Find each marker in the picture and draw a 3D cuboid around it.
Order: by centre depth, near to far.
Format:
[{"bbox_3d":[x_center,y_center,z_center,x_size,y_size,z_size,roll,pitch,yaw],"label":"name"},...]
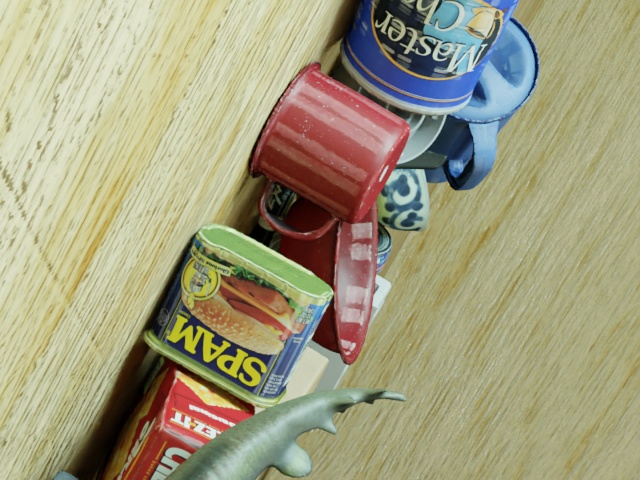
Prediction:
[{"bbox_3d":[-0.028,-0.038,0.841,0.121,0.020,0.020,-62,172,19],"label":"marker"}]

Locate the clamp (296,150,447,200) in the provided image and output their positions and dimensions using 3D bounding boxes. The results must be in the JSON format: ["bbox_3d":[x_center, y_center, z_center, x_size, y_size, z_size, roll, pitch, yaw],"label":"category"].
[{"bbox_3d":[0.054,-0.083,0.966,0.209,0.036,0.164,-51,139,-31],"label":"clamp"}]

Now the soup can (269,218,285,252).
[{"bbox_3d":[-0.006,0.001,0.960,0.069,0.068,0.102,-64,171,32],"label":"soup can"}]

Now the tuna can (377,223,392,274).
[{"bbox_3d":[0.037,0.002,1.193,0.086,0.086,0.034,-49,165,-56],"label":"tuna can"}]

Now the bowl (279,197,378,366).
[{"bbox_3d":[0.005,0.016,0.842,0.162,0.055,0.162,3,90,-77],"label":"bowl"}]

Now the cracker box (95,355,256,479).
[{"bbox_3d":[-0.109,0.165,0.716,0.164,0.072,0.214,-61,-172,8],"label":"cracker box"}]

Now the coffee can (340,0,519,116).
[{"bbox_3d":[0.084,-0.171,0.732,0.102,0.103,0.140,-51,169,-49],"label":"coffee can"}]

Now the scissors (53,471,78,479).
[{"bbox_3d":[-0.213,0.241,0.722,0.202,0.016,0.096,-60,173,5],"label":"scissors"}]

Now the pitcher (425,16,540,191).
[{"bbox_3d":[0.148,-0.140,1.188,0.149,0.145,0.243,-51,174,-16],"label":"pitcher"}]

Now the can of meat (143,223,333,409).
[{"bbox_3d":[-0.052,0.048,0.704,0.084,0.102,0.057,-63,172,14],"label":"can of meat"}]

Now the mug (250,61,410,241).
[{"bbox_3d":[0.003,-0.054,0.739,0.117,0.081,0.093,-59,173,-3],"label":"mug"}]

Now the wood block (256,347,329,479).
[{"bbox_3d":[-0.086,0.198,1.126,0.205,0.091,0.090,-55,172,-33],"label":"wood block"}]
